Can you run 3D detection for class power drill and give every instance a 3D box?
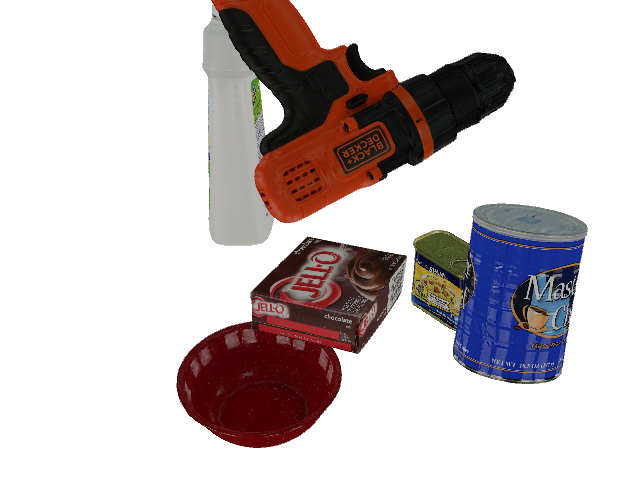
[{"bbox_3d":[0.013,-0.128,0.673,0.184,0.187,0.057,-29,6,-11],"label":"power drill"}]

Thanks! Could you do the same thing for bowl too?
[{"bbox_3d":[-0.058,0.151,1.052,0.162,0.055,0.162,-2,37,2],"label":"bowl"}]

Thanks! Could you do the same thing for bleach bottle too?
[{"bbox_3d":[-0.086,-0.125,1.077,0.068,0.251,0.102,-1,29,1],"label":"bleach bottle"}]

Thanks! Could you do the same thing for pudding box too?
[{"bbox_3d":[0.008,0.040,0.837,0.090,0.039,0.113,12,25,19],"label":"pudding box"}]

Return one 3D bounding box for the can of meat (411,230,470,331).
[{"bbox_3d":[0.154,0.049,1.254,0.057,0.084,0.102,-23,40,-33],"label":"can of meat"}]

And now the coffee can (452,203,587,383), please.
[{"bbox_3d":[0.181,0.046,0.979,0.103,0.140,0.103,6,16,-2],"label":"coffee can"}]
